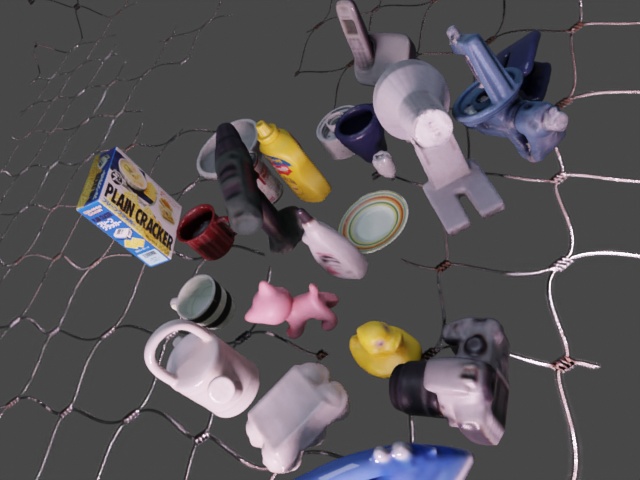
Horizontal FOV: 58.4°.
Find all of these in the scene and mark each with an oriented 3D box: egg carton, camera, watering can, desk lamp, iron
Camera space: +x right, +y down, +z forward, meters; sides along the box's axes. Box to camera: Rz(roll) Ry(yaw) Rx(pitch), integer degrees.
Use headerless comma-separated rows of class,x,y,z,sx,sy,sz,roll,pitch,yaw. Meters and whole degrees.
egg carton,-0.032,0.247,0.807,0.150,0.070,0.107,-46,43,-6
camera,0.158,0.168,0.715,0.136,0.101,0.143,-5,53,32
watering can,-0.178,0.189,0.866,0.172,0.195,0.101,2,57,36
desk lamp,0.178,-0.152,0.882,0.118,0.214,0.203,-30,44,11
iron,0.044,0.286,0.668,0.258,0.142,0.118,-31,43,10

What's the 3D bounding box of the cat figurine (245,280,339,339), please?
cat figurine,-0.049,0.101,0.904,0.127,0.118,0.067,-20,46,21

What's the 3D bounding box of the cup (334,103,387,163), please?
cup,0.095,-0.200,1.067,0.118,0.095,0.091,-43,43,-2

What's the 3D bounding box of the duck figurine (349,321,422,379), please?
duck figurine,0.081,0.144,0.801,0.104,0.086,0.077,1,57,36

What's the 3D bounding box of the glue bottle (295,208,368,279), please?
glue bottle,0.008,0.003,0.903,0.077,0.174,0.037,0,56,35

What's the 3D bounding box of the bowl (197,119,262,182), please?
bowl,-0.185,-0.183,1.266,0.167,0.075,0.167,-19,47,22

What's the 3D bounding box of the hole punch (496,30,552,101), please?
hole punch,0.331,-0.288,0.977,0.100,0.091,0.109,0,56,35

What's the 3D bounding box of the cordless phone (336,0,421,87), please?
cordless phone,0.110,-0.402,1.157,0.147,0.186,0.094,16,66,42

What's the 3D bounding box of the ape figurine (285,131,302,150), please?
ape figurine,-0.085,-0.202,1.198,0.075,0.092,0.078,22,70,44

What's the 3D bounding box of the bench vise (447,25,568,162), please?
bench vise,0.282,-0.233,0.871,0.206,0.220,0.121,15,65,42

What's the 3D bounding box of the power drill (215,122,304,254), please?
power drill,-0.116,-0.079,1.032,0.075,0.209,0.229,-27,44,14
